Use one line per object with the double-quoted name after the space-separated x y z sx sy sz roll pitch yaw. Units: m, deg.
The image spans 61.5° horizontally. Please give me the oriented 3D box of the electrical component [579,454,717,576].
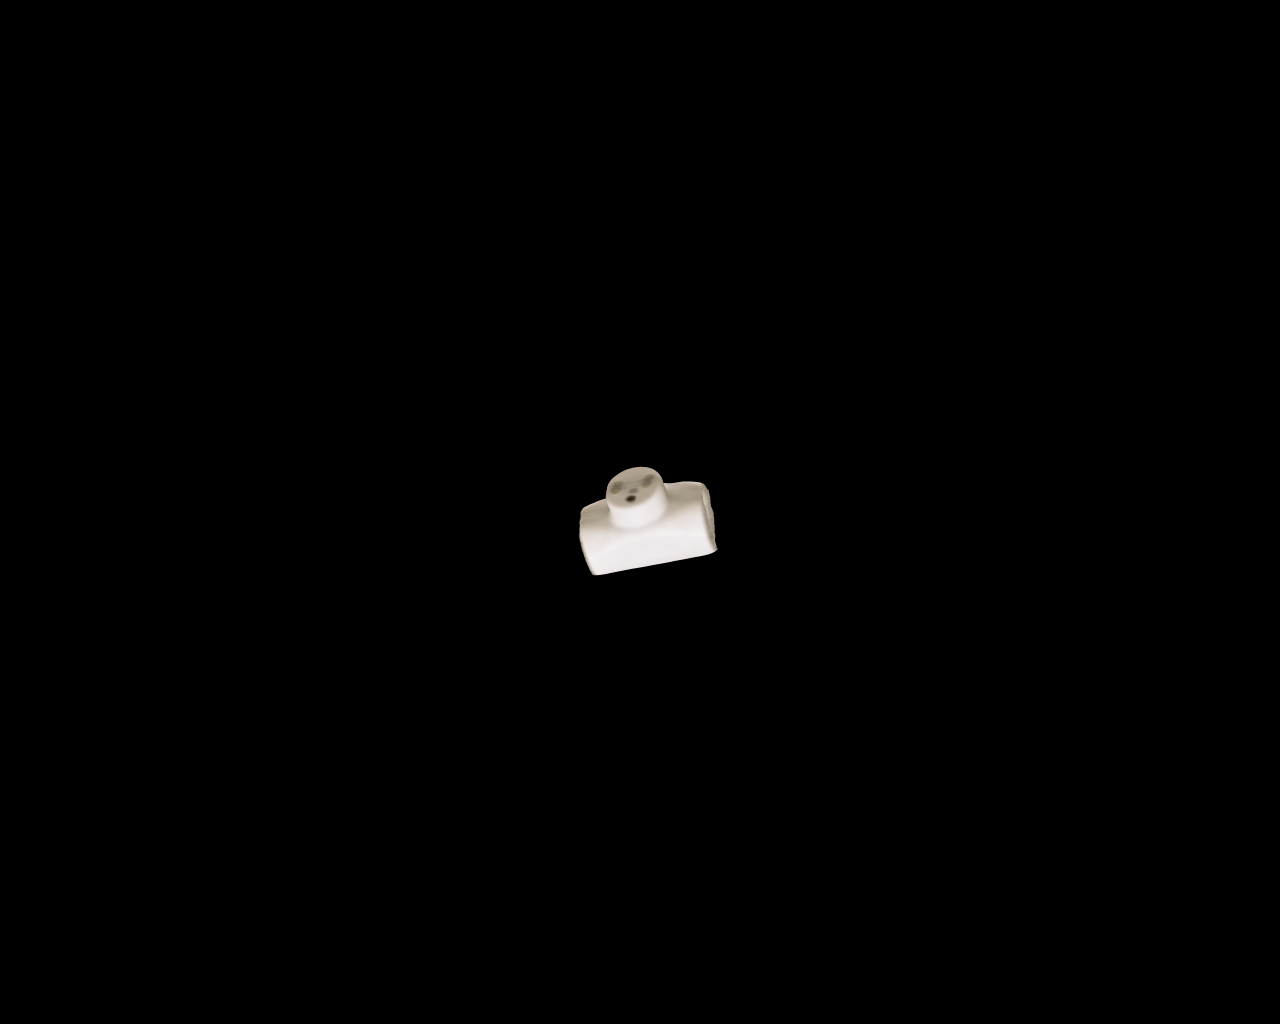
0.001 -0.003 0.650 0.077 0.079 0.044 -12 40 10 "electrical component"
